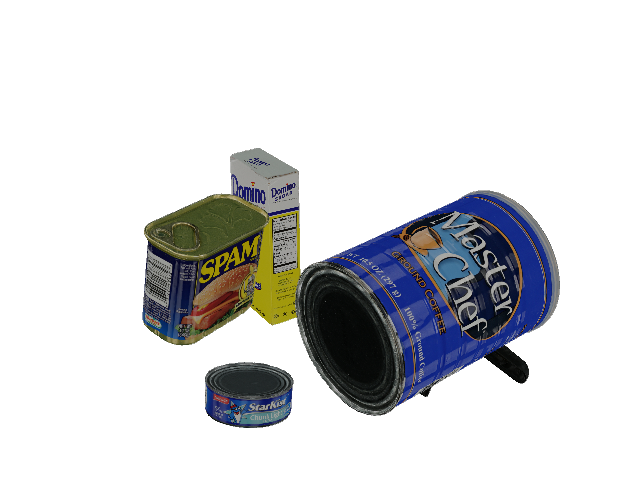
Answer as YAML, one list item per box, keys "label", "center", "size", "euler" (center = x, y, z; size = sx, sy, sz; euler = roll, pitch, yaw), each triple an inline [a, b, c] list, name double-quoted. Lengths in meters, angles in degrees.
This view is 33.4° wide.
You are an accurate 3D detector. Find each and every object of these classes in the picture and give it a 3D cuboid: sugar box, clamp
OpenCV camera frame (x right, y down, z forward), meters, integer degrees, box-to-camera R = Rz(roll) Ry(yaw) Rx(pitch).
- label: "sugar box"
  center: [-0.061, -0.005, 1.184]
  size: [0.048, 0.176, 0.093]
  euler: [-17, 28, -27]
- label: "clamp"
  center: [0.157, 0.098, 1.162]
  size: [0.120, 0.171, 0.039]
  euler: [3, -44, -5]

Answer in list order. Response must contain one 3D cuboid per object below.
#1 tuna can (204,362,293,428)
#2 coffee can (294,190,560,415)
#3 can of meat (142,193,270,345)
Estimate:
- label: "tuna can"
  center: [-0.070, 0.149, 1.034]
  size: [0.086, 0.034, 0.086]
  euler: [3, 15, -1]
- label: "coffee can"
  center: [0.069, 0.038, 0.690]
  size: [0.140, 0.103, 0.103]
  euler: [-24, 13, -32]
- label: "can of meat"
  center: [-0.090, 0.022, 0.826]
  size: [0.057, 0.084, 0.101]
  euler: [27, 34, 27]
